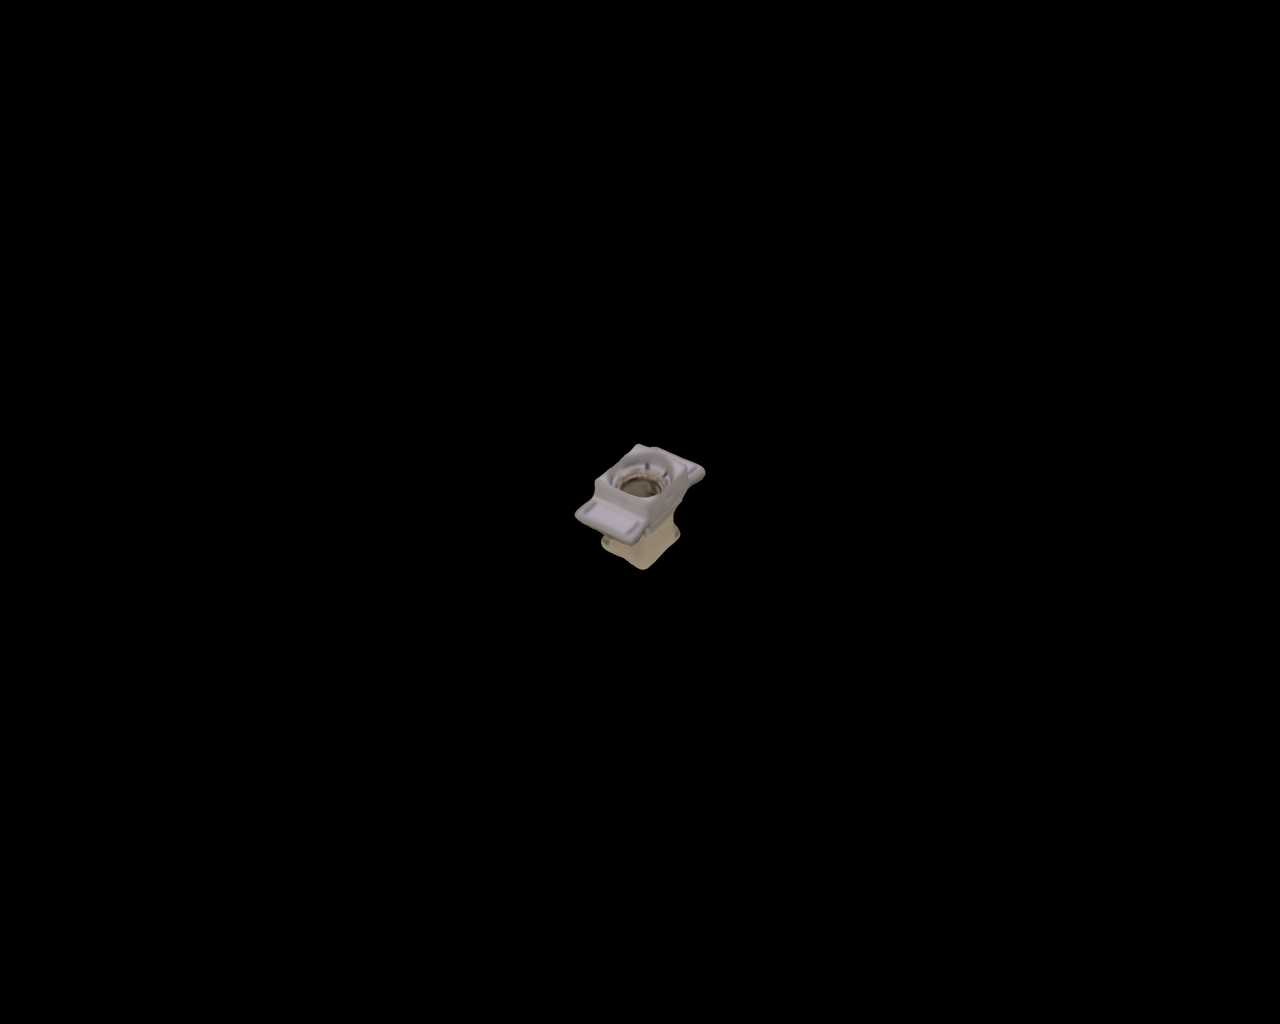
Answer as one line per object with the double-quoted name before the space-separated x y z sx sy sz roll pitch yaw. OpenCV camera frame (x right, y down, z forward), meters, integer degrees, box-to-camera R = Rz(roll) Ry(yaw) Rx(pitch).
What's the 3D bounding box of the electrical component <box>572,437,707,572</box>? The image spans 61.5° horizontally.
"electrical component" 0.001 -0.003 0.650 0.042 0.063 0.081 27 50 26
